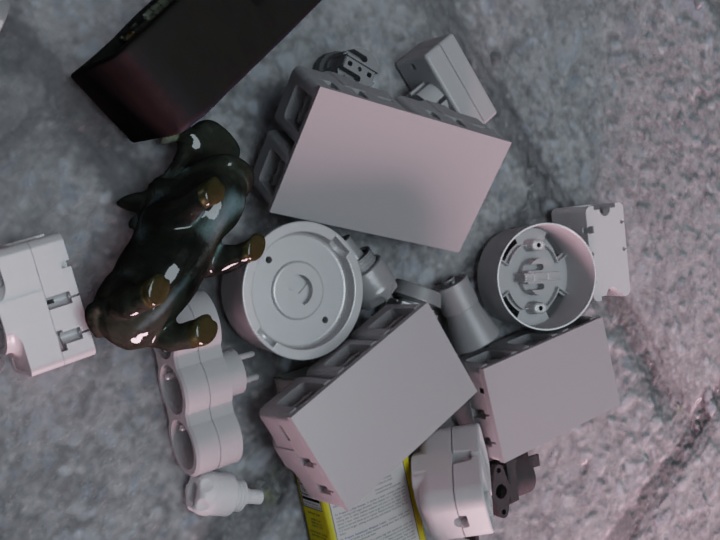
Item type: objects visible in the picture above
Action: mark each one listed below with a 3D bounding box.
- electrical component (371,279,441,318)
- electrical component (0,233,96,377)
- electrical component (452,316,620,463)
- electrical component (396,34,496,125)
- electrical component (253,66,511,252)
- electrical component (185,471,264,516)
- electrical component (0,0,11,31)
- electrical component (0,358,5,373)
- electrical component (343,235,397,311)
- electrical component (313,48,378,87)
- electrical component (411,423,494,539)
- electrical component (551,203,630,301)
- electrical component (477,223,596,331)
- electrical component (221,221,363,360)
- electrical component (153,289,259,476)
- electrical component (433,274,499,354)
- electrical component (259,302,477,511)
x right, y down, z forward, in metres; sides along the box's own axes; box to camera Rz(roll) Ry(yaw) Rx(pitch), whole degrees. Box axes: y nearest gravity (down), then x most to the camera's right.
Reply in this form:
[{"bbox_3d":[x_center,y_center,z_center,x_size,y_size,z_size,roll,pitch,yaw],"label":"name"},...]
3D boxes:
[{"bbox_3d":[0.042,0.040,0.933,0.066,0.048,0.055,21,87,-31],"label":"electrical component"},{"bbox_3d":[-0.231,0.025,0.753,0.056,0.050,0.089,-20,101,-31],"label":"electrical component"},{"bbox_3d":[0.160,0.106,0.998,0.150,0.062,0.089,-19,101,-31],"label":"electrical component"},{"bbox_3d":[0.064,-0.149,0.944,0.076,0.047,0.083,-43,112,-25],"label":"electrical component"},{"bbox_3d":[0.016,-0.089,0.879,0.186,0.060,0.105,11,114,-32],"label":"electrical component"},{"bbox_3d":[-0.104,0.176,0.846,0.061,0.035,0.035,13,83,-35],"label":"electrical component"},{"bbox_3d":[-0.287,-0.165,0.720,0.077,0.043,0.079,25,77,-30],"label":"electrical component"},{"bbox_3d":[-0.274,0.066,0.734,0.046,0.040,0.040,39,70,-20],"label":"electrical component"},{"bbox_3d":[0.000,0.000,0.906,0.043,0.043,0.062,-41,110,-26],"label":"electrical component"},{"bbox_3d":[-0.011,-0.164,0.896,0.040,0.046,0.040,0,91,-33],"label":"electrical component"},{"bbox_3d":[0.078,0.180,0.913,0.059,0.095,0.053,-11,122,10],"label":"electrical component"},{"bbox_3d":[0.220,-0.018,1.040,0.050,0.056,0.089,-9,95,-32],"label":"electrical component"},{"bbox_3d":[0.161,0.006,0.997,0.099,0.064,0.099,0,91,-33],"label":"electrical component"},{"bbox_3d":[-0.059,0.016,0.858,0.108,0.060,0.108,0,90,-33],"label":"electrical component"},{"bbox_3d":[-0.112,0.082,0.829,0.074,0.052,0.138,-14,98,-32],"label":"electrical component"},{"bbox_3d":[0.092,0.037,0.968,0.044,0.044,0.065,-32,102,-28],"label":"electrical component"},{"bbox_3d":[0.006,0.103,0.848,0.150,0.062,0.089,-38,108,-28],"label":"electrical component"}]
